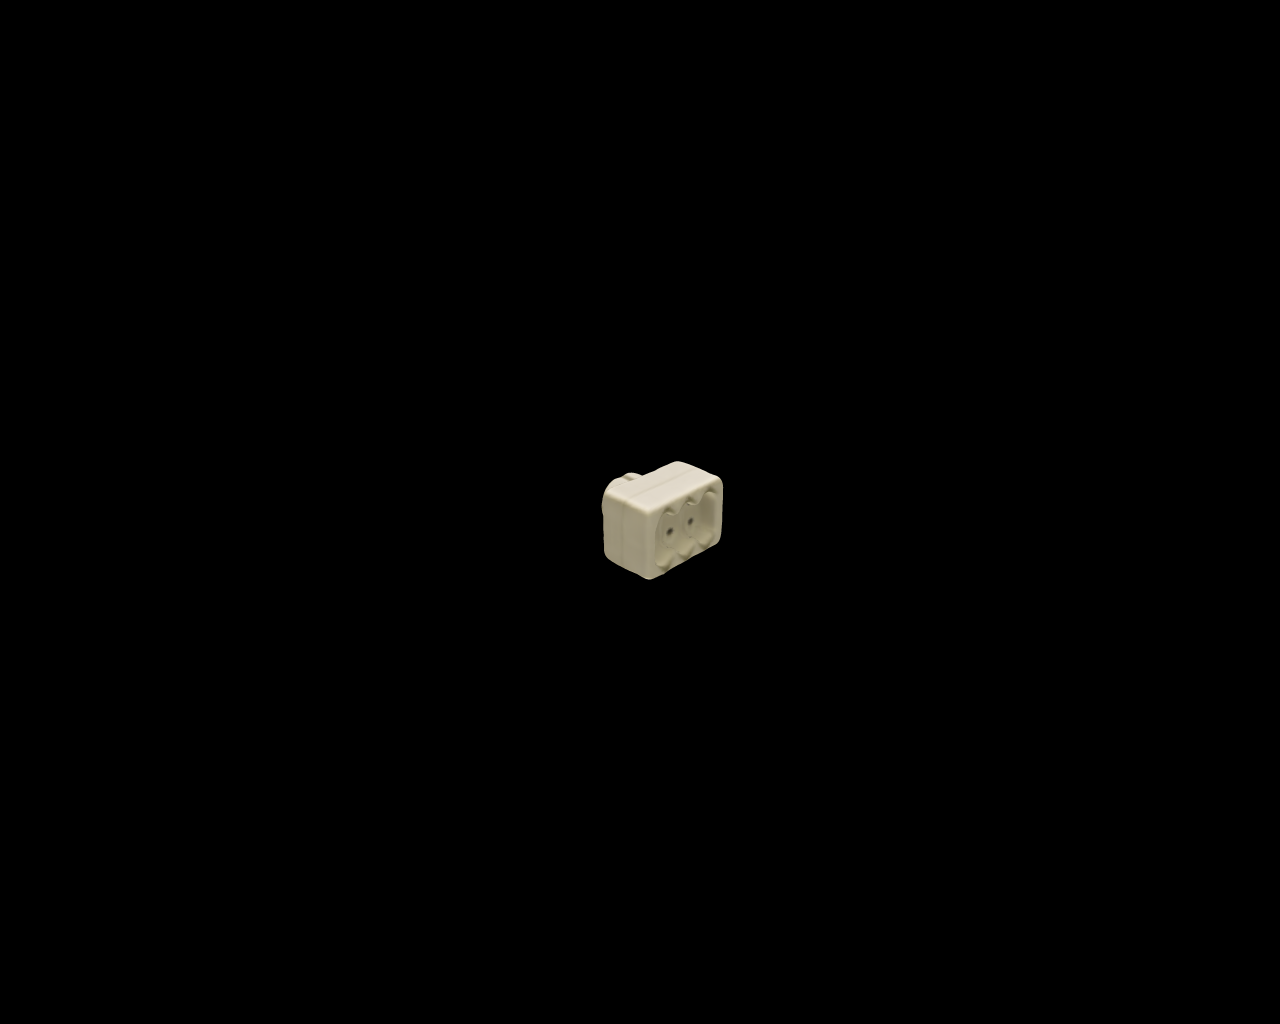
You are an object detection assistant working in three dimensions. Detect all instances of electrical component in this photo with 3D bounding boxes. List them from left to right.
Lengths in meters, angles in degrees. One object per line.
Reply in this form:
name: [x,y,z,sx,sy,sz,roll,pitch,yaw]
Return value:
electrical component: [0.001,-0.003,0.650,0.066,0.047,0.077,-25,37,-38]
